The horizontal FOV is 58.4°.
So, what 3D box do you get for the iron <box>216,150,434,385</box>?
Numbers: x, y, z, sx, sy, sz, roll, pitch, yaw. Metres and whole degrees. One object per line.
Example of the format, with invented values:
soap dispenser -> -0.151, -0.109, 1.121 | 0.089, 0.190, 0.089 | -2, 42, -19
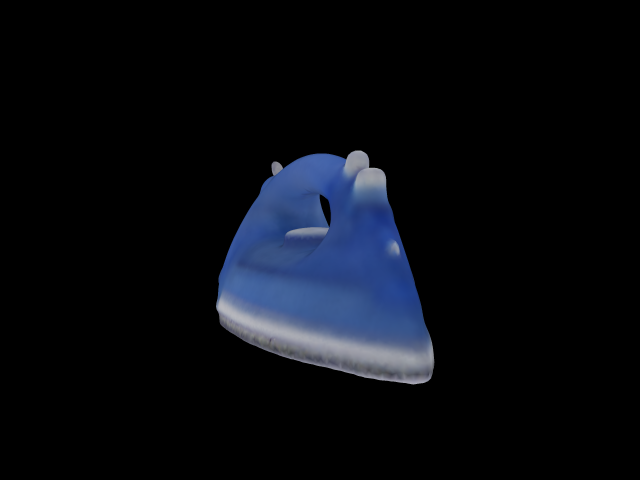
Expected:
iron -> 0.004, 0.001, 0.400 | 0.119, 0.141, 0.257 | 0, 0, -23
